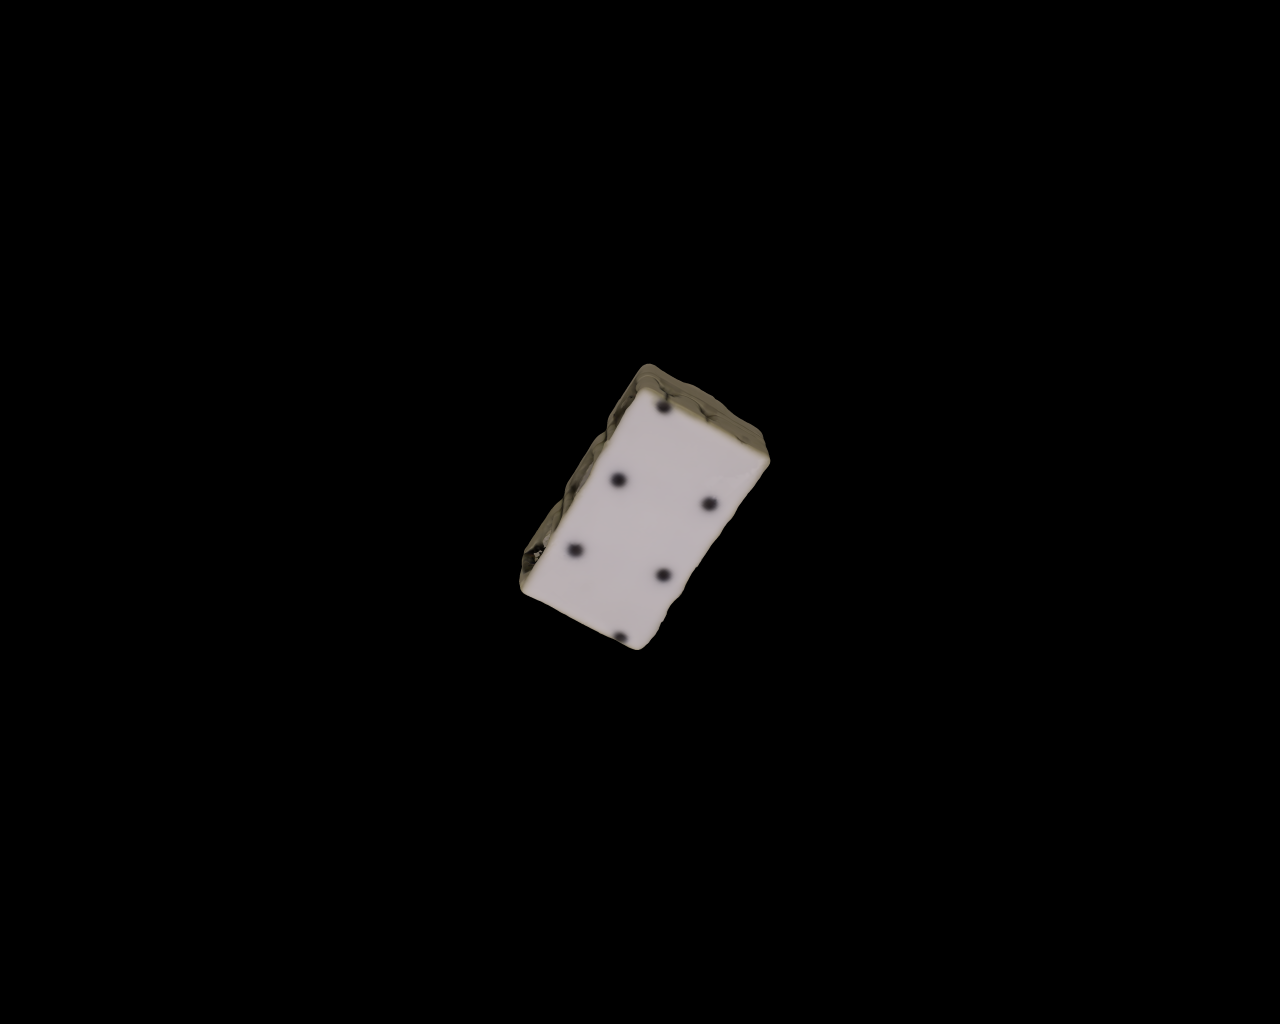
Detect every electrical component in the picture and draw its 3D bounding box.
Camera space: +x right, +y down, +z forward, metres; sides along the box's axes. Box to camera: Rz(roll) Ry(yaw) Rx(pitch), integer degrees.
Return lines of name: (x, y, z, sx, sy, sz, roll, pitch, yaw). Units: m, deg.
electrical component: (0.001, -0.003, 0.650, 0.089, 0.150, 0.062, 30, 20, -12)
